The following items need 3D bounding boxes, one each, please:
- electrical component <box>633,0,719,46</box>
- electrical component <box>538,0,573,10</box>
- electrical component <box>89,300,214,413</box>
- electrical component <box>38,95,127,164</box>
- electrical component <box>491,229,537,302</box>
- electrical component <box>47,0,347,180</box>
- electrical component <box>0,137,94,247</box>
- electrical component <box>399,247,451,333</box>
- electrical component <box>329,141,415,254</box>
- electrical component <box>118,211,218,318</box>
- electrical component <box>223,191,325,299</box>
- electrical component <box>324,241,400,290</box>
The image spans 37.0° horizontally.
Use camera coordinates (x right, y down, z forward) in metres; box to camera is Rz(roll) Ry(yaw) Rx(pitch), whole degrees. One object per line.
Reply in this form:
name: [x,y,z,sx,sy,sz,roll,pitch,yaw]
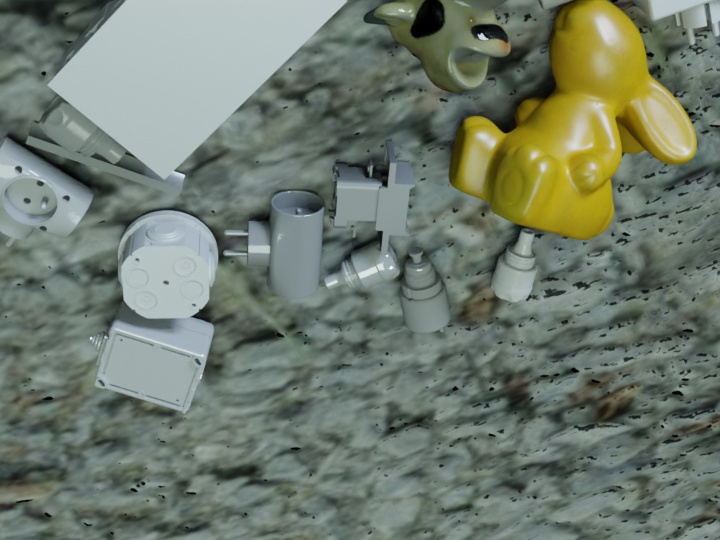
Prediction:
electrical component: [0.247,-0.202,0.789,0.083,0.047,0.075,-18,121,5]
electrical component: [0.144,-0.217,0.765,0.047,0.055,0.055,-21,121,10]
electrical component: [-0.177,0.067,0.900,0.096,0.061,0.061,18,118,-8]
electrical component: [-0.202,-0.104,0.798,0.043,0.043,0.062,-42,118,18]
electrical component: [0.133,-0.006,0.904,0.035,0.035,0.061,7,118,-11]
electrical component: [-0.115,-0.170,0.758,0.186,0.060,0.105,-41,117,17]
electrical component: [-0.259,-0.050,0.824,0.077,0.044,0.079,34,113,-24]
electrical component: [0.053,0.017,0.905,0.040,0.040,0.078,-12,122,0]
electrical component: [0.008,-0.058,0.853,0.064,0.042,0.081,2,120,-6]
electrical component: [-0.154,-0.003,0.862,0.080,0.051,0.080,-3,122,-5]
electrical component: [-0.070,-0.021,0.864,0.079,0.044,0.077,1,121,-8]
electrical component: [0.000,0.000,0.892,0.061,0.035,0.035,-22,121,11]
